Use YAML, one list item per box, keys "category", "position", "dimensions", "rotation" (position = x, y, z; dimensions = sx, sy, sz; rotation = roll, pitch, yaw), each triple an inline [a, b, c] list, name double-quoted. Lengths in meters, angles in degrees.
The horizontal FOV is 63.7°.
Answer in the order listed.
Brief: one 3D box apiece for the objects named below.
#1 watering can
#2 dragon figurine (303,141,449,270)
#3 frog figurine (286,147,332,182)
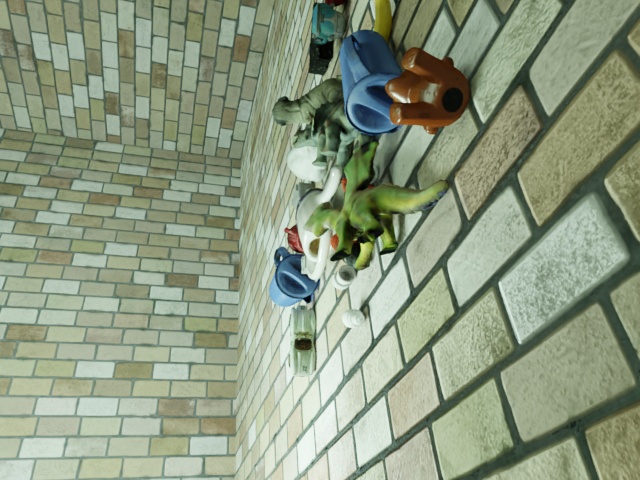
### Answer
- category: "watering can"
  position: [0.004, -0.068, 1.342]
  dimensions: [0.229, 0.104, 0.341]
  rotation: [-109, 27, -59]
- category: "dragon figurine"
  position: [0.090, -0.089, 1.006]
  dimensions: [0.403, 0.122, 0.248]
  rotation: [-39, 48, 45]
- category: "frog figurine"
  position: [-0.024, -0.233, 1.513]
  dimensions: [0.161, 0.123, 0.135]
  rotation: [32, 148, 64]
